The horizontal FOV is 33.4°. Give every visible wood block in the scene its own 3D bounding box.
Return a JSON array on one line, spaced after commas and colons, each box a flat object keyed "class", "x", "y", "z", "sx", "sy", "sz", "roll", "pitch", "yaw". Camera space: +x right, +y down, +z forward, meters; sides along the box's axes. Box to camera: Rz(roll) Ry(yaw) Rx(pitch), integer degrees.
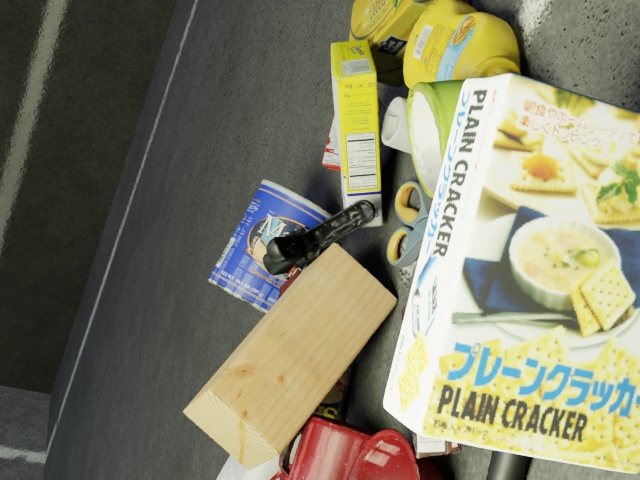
[{"class": "wood block", "x": -0.026, "y": 0.113, "z": 1.046, "sx": 0.205, "sy": 0.090, "sz": 0.091, "roll": -49, "pitch": 4, "yaw": -31}]

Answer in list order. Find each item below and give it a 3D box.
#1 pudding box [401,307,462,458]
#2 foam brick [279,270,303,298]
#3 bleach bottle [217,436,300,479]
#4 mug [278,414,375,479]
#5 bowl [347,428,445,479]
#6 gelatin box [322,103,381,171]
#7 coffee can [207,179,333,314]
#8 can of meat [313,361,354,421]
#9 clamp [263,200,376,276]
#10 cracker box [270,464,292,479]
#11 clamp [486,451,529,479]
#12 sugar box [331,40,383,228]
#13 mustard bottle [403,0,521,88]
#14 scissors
[{"class": "pudding box", "x": 0.088, "y": 0.112, "z": 0.865, "sx": 0.113, "sy": 0.039, "sz": 0.090, "roll": -98, "pitch": 4, "yaw": -76}, {"class": "foam brick", "x": -0.001, "y": 0.074, "z": 1.169, "sx": 0.051, "sy": 0.078, "sz": 0.053, "roll": 136, "pitch": 143, "yaw": -54}, {"class": "bleach bottle", "x": -0.051, "y": 0.233, "z": 1.230, "sx": 0.102, "sy": 0.068, "sz": 0.251, "roll": -105, "pitch": 36, "yaw": -54}, {"class": "mug", "x": 0.007, "y": 0.213, "z": 1.014, "sx": 0.117, "sy": 0.093, "sz": 0.081, "roll": 12, "pitch": 82, "yaw": 46}, {"class": "bowl", "x": 0.068, "y": 0.241, "z": 0.883, "sx": 0.162, "sy": 0.055, "sz": 0.162, "roll": -167, "pitch": 90, "yaw": -71}, {"class": "gelatin box", "x": 0.037, "y": -0.124, "z": 1.272, "sx": 0.073, "sy": 0.030, "sz": 0.089, "roll": -158, "pitch": 82, "yaw": -70}, {"class": "coffee can", "x": -0.057, "y": 0.012, "z": 1.283, "sx": 0.140, "sy": 0.102, "sz": 0.103, "roll": -61, "pitch": 18, "yaw": -4}, {"class": "can of meat", "x": -0.019, "y": 0.159, "z": 1.127, "sx": 0.058, "sy": 0.102, "sz": 0.084, "roll": 157, "pitch": 126, "yaw": -69}, {"class": "clamp", "x": -0.007, "y": 0.001, "z": 1.117, "sx": 0.171, "sy": 0.120, "sz": 0.039, "roll": 140, "pitch": 111, "yaw": -78}, {"class": "cracker box", "x": -0.040, "y": 0.359, "z": 1.092, "sx": 0.164, "sy": 0.072, "sz": 0.213, "roll": 128, "pitch": 150, "yaw": -50}, {"class": "clamp", "x": 0.153, "y": 0.090, "z": 0.771, "sx": 0.210, "sy": 0.036, "sz": 0.164, "roll": 118, "pitch": 155, "yaw": -47}, {"class": "sugar box", "x": 0.040, "y": -0.110, "z": 1.120, "sx": 0.093, "sy": 0.048, "sz": 0.176, "roll": -95, "pitch": -3, "yaw": -57}, {"class": "mustard bottle", "x": 0.134, "y": -0.160, "z": 0.967, "sx": 0.096, "sy": 0.058, "sz": 0.192, "roll": -67, "pitch": 20, "yaw": 15}, {"class": "scissors", "x": 0.102, "y": 0.005, "z": 1.012, "sx": 0.202, "sy": 0.016, "sz": 0.096, "roll": -117, "pitch": 43, "yaw": -63}]
